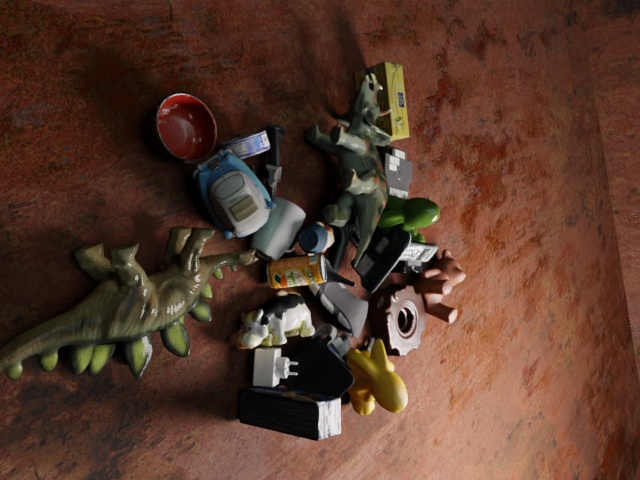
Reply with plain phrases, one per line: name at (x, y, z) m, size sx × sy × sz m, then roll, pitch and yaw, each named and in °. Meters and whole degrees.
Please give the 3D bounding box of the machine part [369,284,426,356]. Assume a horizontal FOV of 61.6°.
machine part at (0.190, 0.190, 1.287) m, size 0.179 × 0.056 × 0.179 m, roll 3°, pitch 86°, yaw -47°

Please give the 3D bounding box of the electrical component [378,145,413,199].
electrical component at (0.169, -0.157, 1.288) m, size 0.115 × 0.058 × 0.134 m, roll 11°, pitch 79°, yaw -47°

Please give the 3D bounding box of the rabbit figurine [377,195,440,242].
rabbit figurine at (0.191, -0.058, 1.207) m, size 0.159 × 0.170 × 0.121 m, roll 16°, pitch 69°, yaw -18°

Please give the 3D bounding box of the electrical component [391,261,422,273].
electrical component at (0.227, 0.048, 1.341) m, size 0.119 × 0.048 × 0.074 m, roll 8°, pitch 82°, yaw -44°

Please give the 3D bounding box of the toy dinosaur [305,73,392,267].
toy dinosaur at (0.087, -0.136, 1.121) m, size 0.192 × 0.131 × 0.404 m, roll 3°, pitch 75°, yaw -39°

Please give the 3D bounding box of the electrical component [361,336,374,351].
electrical component at (0.116, 0.271, 1.229) m, size 0.063 × 0.021 × 0.094 m, roll 33°, pitch 64°, yaw -39°

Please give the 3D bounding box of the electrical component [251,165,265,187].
electrical component at (-0.146, -0.098, 0.975) m, size 0.102 × 0.045 × 0.078 m, roll -1°, pitch 117°, yaw -43°

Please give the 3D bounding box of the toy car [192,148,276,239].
toy car at (-0.136, -0.067, 0.897) m, size 0.109 × 0.103 × 0.161 m, roll -34°, pitch 128°, yaw -10°

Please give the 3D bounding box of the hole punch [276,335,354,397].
hole punch at (-0.006, 0.257, 1.045) m, size 0.142 × 0.092 × 0.116 m, roll -41°, pitch 88°, yaw 2°

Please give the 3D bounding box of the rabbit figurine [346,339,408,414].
rabbit figurine at (0.124, 0.287, 1.115) m, size 0.122 × 0.173 × 0.162 m, roll -22°, pitch 105°, yaw -16°

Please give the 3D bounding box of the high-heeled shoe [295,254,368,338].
high-heeled shoe at (0.019, 0.124, 1.131) m, size 0.086 × 0.145 × 0.248 m, roll -57°, pitch 154°, yaw -33°

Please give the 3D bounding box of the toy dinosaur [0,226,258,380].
toy dinosaur at (-0.279, 0.097, 0.783) m, size 0.471 × 0.105 × 0.198 m, roll -17°, pitch 103°, yaw -40°

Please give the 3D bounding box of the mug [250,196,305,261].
mug at (-0.081, -0.012, 1.017) m, size 0.107 × 0.081 × 0.109 m, roll -63°, pitch 147°, yaw -18°

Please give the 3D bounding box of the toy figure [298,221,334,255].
toy figure at (-0.004, -0.002, 1.063) m, size 0.058 × 0.064 × 0.154 m, roll 50°, pitch 13°, yaw 7°

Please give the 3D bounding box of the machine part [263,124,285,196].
machine part at (-0.088, -0.154, 1.023) m, size 0.084 × 0.039 × 0.139 m, roll 81°, pitch 11°, yaw -71°

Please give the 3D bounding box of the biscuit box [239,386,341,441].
biscuit box at (-0.056, 0.291, 0.922) m, size 0.059 × 0.203 × 0.062 m, roll 5°, pitch 82°, yaw -47°

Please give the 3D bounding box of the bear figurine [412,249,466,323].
bear figurine at (0.325, 0.112, 1.383) m, size 0.196 × 0.132 × 0.120 m, roll -29°, pitch 115°, yaw -37°

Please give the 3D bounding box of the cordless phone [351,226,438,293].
cordless phone at (0.172, 0.046, 1.181) m, size 0.184 × 0.089 × 0.146 m, roll 8°, pitch 124°, yaw -46°

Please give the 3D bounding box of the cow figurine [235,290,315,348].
cow figurine at (-0.089, 0.147, 0.996) m, size 0.167 × 0.068 × 0.098 m, roll -5°, pitch 85°, yaw -49°

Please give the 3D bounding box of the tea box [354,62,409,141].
tea box at (0.143, -0.313, 1.244) m, size 0.068 × 0.098 × 0.169 m, roll -10°, pitch 96°, yaw -45°
